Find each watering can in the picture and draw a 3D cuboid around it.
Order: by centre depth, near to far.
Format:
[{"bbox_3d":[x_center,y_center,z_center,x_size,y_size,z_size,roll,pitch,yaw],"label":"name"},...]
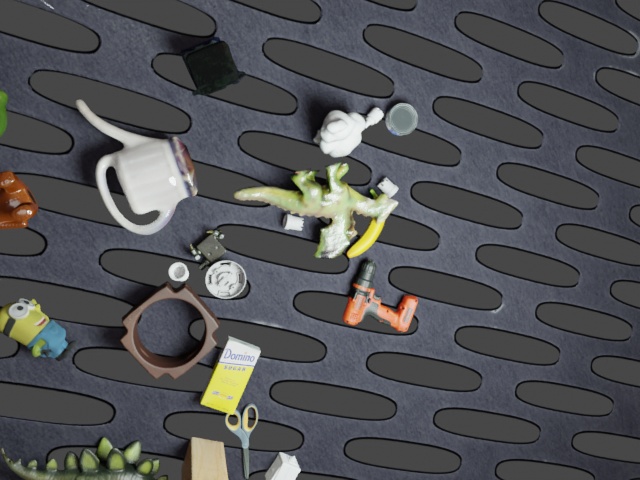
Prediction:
[{"bbox_3d":[-0.425,-0.189,1.221,0.225,0.104,0.345,-20,98,-13],"label":"watering can"}]

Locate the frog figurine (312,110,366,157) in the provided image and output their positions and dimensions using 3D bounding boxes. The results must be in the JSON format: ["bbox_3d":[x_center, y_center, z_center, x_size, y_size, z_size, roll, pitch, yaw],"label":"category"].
[{"bbox_3d":[0.058,-0.275,1.313,0.138,0.160,0.121,-31,103,-10],"label":"frog figurine"}]

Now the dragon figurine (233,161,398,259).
[{"bbox_3d":[0.004,-0.067,1.325,0.412,0.122,0.242,-17,95,-12],"label":"dragon figurine"}]
